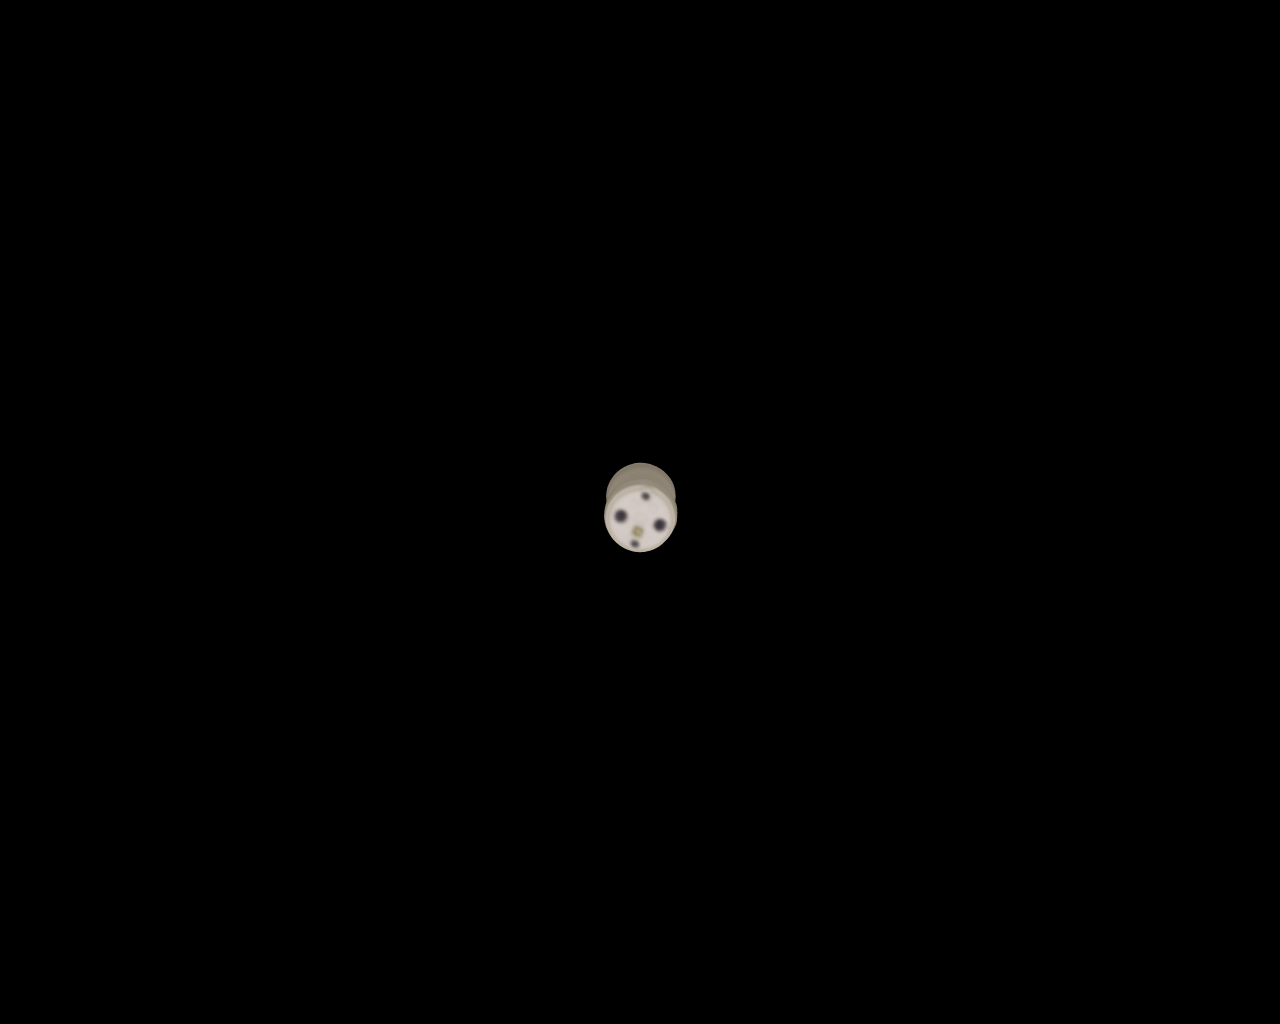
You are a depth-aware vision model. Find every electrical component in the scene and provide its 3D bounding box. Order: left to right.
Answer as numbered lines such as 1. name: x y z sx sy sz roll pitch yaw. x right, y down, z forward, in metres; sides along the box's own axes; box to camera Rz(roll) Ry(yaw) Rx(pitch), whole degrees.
1. electrical component: 0.001 -0.003 0.650 0.045 0.044 0.055 0 16 0
